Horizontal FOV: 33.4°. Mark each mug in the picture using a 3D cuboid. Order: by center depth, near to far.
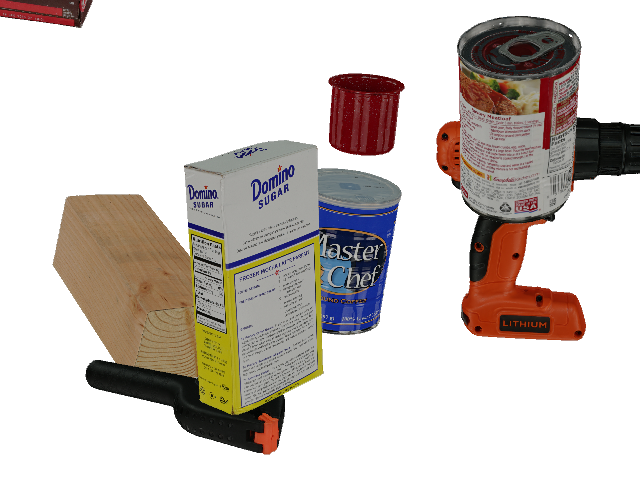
[{"bbox_3d":[0.059,-0.157,1.316,0.093,0.081,0.117,17,26,28],"label":"mug"}]

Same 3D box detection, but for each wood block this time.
[{"bbox_3d":[-0.187,0.044,1.082,0.090,0.091,0.206,-3,35,-37],"label":"wood block"}]

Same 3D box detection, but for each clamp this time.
[{"bbox_3d":[-0.086,0.131,0.928,0.164,0.036,0.210,-9,17,-38],"label":"clamp"}]

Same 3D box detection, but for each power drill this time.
[{"bbox_3d":[0.189,-0.012,0.894,0.184,0.188,0.057,2,17,10],"label":"power drill"}]

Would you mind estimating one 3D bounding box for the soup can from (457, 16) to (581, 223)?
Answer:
[{"bbox_3d":[0.115,-0.069,0.622,0.068,0.102,0.068,-4,39,3],"label":"soup can"}]

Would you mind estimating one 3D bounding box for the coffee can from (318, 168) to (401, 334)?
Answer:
[{"bbox_3d":[0.020,0.010,1.073,0.103,0.140,0.103,7,21,-3],"label":"coffee can"}]

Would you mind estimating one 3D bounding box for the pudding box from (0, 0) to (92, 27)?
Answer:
[{"bbox_3d":[-0.235,-0.224,0.896,0.090,0.039,0.113,8,36,-5],"label":"pudding box"}]

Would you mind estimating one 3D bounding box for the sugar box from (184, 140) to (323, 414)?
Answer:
[{"bbox_3d":[-0.044,0.024,0.745,0.048,0.176,0.093,13,24,41],"label":"sugar box"}]
